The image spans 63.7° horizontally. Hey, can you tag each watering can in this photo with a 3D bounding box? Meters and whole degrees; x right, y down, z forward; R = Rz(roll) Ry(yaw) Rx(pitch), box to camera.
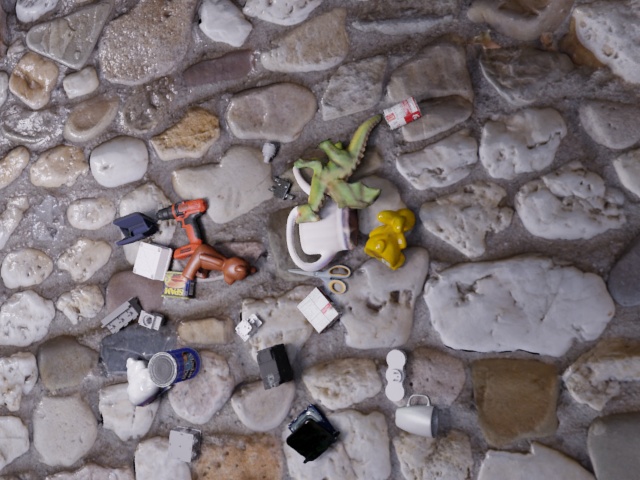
[{"bbox_3d":[0.005,-0.078,1.555,0.224,0.103,0.353,-6,71,16],"label":"watering can"}]

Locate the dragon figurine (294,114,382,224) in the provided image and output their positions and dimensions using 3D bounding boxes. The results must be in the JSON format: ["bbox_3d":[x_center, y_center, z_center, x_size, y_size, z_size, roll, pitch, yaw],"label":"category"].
[{"bbox_3d":[0.081,-0.191,1.516,0.412,0.120,0.245,-35,72,-7],"label":"dragon figurine"}]

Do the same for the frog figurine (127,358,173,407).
[{"bbox_3d":[-0.574,0.446,1.653,0.135,0.124,0.160,-41,84,29],"label":"frog figurine"}]
